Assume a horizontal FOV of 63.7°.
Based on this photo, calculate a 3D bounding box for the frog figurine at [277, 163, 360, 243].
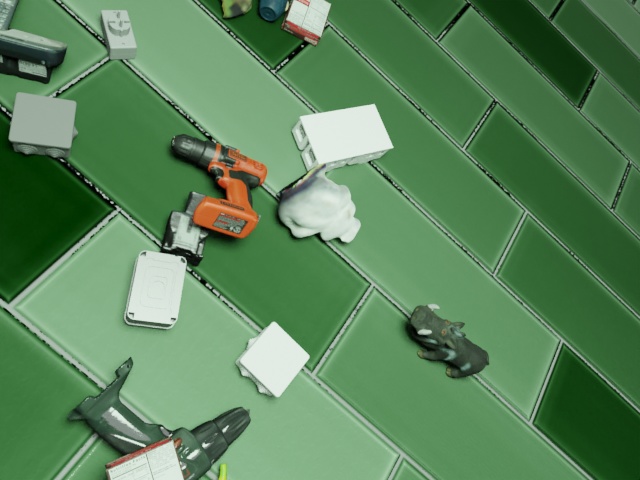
[{"bbox_3d":[0.003,-0.049,0.974,0.137,0.123,0.158,-37,99,2],"label":"frog figurine"}]

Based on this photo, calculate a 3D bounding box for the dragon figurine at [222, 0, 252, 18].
[{"bbox_3d":[-0.236,-0.575,1.073,0.241,0.121,0.417,46,60,-12],"label":"dragon figurine"}]
